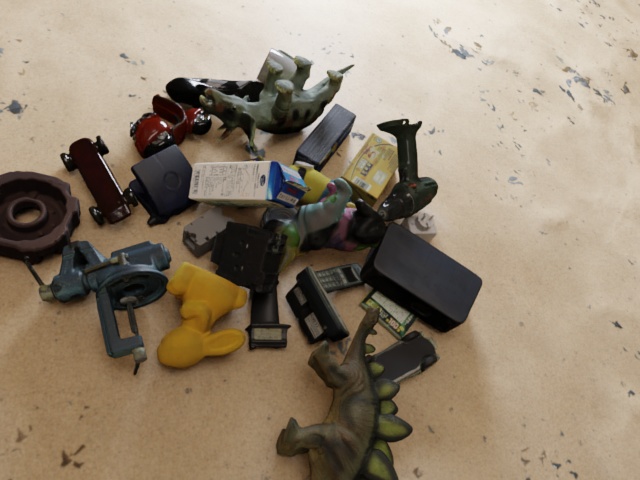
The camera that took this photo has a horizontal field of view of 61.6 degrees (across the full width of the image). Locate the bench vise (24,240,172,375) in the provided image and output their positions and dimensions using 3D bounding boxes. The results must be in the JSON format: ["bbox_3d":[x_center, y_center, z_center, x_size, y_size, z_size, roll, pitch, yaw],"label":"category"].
[{"bbox_3d":[-0.348,0.100,0.896,0.224,0.128,0.241,-12,59,-23],"label":"bench vise"}]

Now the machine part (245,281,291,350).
[{"bbox_3d":[-0.099,0.135,1.002,0.084,0.039,0.139,-3,63,-9],"label":"machine part"}]

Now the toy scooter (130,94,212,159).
[{"bbox_3d":[-0.332,-0.245,1.132,0.135,0.075,0.184,40,54,8],"label":"toy scooter"}]

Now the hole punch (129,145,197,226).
[{"bbox_3d":[-0.302,-0.111,1.056,0.116,0.092,0.142,47,55,8],"label":"hole punch"}]

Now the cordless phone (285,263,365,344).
[{"bbox_3d":[0.040,0.115,1.041,0.184,0.088,0.147,-11,62,-44],"label":"cordless phone"}]

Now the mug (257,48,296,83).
[{"bbox_3d":[-0.088,-0.410,1.311,0.107,0.081,0.109,28,49,-14],"label":"mug"}]

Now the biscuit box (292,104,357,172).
[{"bbox_3d":[0.013,-0.229,1.236,0.063,0.059,0.203,31,55,5],"label":"biscuit box"}]

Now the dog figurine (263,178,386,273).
[{"bbox_3d":[-0.002,-0.003,1.044,0.191,0.108,0.219,43,85,-12],"label":"dog figurine"}]

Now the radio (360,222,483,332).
[{"bbox_3d":[0.204,0.078,1.091,0.230,0.073,0.131,32,57,-1],"label":"radio"}]

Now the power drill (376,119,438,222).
[{"bbox_3d":[0.178,-0.151,1.146,0.232,0.086,0.207,-14,91,-52],"label":"power drill"}]

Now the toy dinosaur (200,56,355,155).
[{"bbox_3d":[-0.068,-0.300,1.212,0.405,0.192,0.131,-20,60,-44],"label":"toy dinosaur"}]

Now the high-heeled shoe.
[{"bbox_3d":[-0.226,-0.333,1.242,0.145,0.086,0.248,19,17,41],"label":"high-heeled shoe"}]

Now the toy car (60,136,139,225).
[{"bbox_3d":[-0.424,-0.113,1.036,0.089,0.053,0.202,-31,73,-15],"label":"toy car"}]

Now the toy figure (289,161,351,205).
[{"bbox_3d":[-0.002,-0.099,1.146,0.180,0.082,0.089,35,54,2],"label":"toy figure"}]

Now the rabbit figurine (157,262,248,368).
[{"bbox_3d":[-0.209,0.146,0.933,0.162,0.122,0.173,30,69,-10],"label":"rabbit figurine"}]

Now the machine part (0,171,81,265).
[{"bbox_3d":[-0.523,-0.042,0.962,0.179,0.056,0.179,8,57,-12],"label":"machine part"}]

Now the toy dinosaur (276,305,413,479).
[{"bbox_3d":[0.034,0.333,0.867,0.199,0.105,0.471,20,74,1],"label":"toy dinosaur"}]

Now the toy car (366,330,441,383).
[{"bbox_3d":[0.139,0.233,1.008,0.202,0.056,0.073,-20,63,-28],"label":"toy car"}]

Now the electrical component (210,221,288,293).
[{"bbox_3d":[-0.137,0.029,0.989,0.134,0.058,0.114,13,89,29],"label":"electrical component"}]

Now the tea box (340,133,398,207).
[{"bbox_3d":[0.113,-0.153,1.221,0.098,0.068,0.169,34,55,3],"label":"tea box"}]
